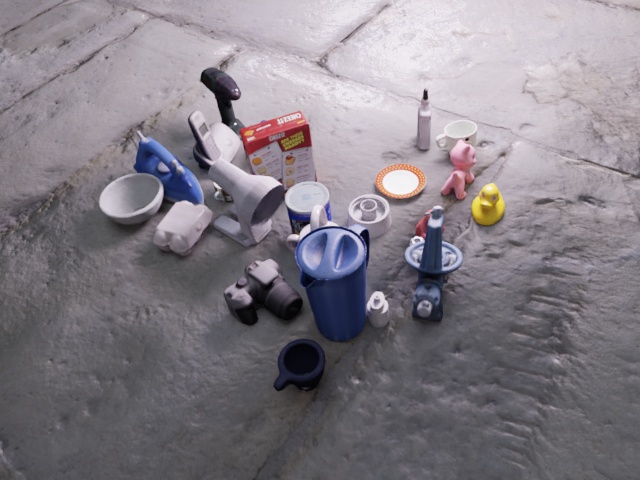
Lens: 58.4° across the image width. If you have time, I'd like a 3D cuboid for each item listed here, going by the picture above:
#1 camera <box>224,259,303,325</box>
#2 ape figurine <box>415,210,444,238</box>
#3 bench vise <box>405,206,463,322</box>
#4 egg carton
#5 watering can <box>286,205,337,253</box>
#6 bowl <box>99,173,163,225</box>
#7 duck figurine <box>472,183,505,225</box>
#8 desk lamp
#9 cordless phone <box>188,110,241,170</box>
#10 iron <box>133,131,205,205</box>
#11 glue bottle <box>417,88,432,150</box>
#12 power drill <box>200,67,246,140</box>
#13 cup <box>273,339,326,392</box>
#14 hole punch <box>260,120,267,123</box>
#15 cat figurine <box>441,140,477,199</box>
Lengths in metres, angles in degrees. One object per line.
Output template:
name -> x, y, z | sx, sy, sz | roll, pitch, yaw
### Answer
camera -> -0.116, 0.119, 1.242 | 0.136, 0.101, 0.143 | 34, 61, 31
ape figurine -> 0.259, -0.031, 1.328 | 0.078, 0.092, 0.076 | -36, 53, -22
bench vise -> 0.240, 0.051, 1.172 | 0.121, 0.220, 0.207 | -6, 48, 3
egg carton -> -0.338, -0.031, 1.427 | 0.107, 0.069, 0.150 | 13, 52, 19
watering can -> 0.012, 0.003, 1.264 | 0.173, 0.194, 0.100 | -12, 48, -3
bowl -> -0.484, -0.095, 1.500 | 0.167, 0.075, 0.167 | -4, 48, 5
duck figurine -> 0.406, -0.098, 1.371 | 0.077, 0.086, 0.105 | 15, 53, 21
desk lamp -> -0.178, -0.085, 1.355 | 0.202, 0.214, 0.118 | 27, 57, 28
cordless phone -> -0.296, -0.293, 1.574 | 0.094, 0.185, 0.148 | 10, 51, 17
iron -> -0.404, -0.193, 1.530 | 0.257, 0.142, 0.119 | 34, 61, 31
glue bottle -> 0.281, -0.330, 1.534 | 0.037, 0.173, 0.078 | -3, 49, 6
power drill -> -0.265, -0.390, 1.639 | 0.076, 0.209, 0.229 | -29, 51, -17
cup -> -0.039, 0.262, 1.109 | 0.091, 0.095, 0.118 | 31, 60, 30
hole punch -> -0.124, -0.278, 1.600 | 0.101, 0.091, 0.108 | 1, 49, 9
cat figurine -> 0.352, -0.186, 1.434 | 0.067, 0.118, 0.128 | 16, 53, 21
